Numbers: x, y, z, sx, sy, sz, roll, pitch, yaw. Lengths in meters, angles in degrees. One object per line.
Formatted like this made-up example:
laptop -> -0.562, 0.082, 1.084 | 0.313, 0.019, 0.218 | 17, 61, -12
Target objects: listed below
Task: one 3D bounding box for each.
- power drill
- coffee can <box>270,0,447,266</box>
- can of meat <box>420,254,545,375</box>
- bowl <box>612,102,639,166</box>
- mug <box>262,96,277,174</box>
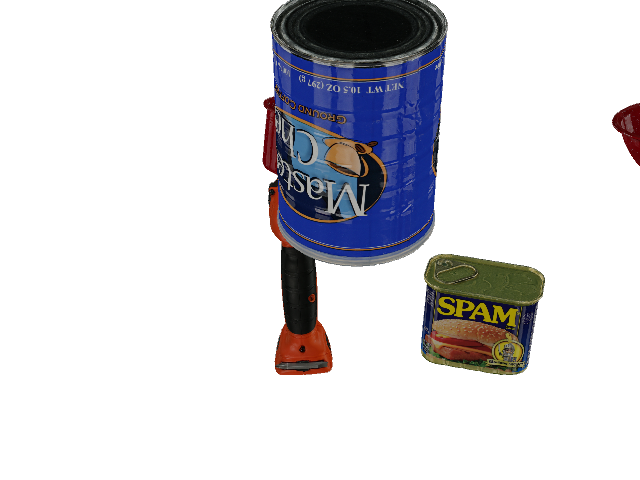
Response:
power drill -> -0.023, 0.027, 1.062 | 0.057, 0.188, 0.184 | -4, 15, 2
coffee can -> 0.023, -0.070, 0.654 | 0.103, 0.140, 0.103 | 0, 37, 0
can of meat -> 0.139, 0.067, 0.938 | 0.102, 0.084, 0.057 | 9, 32, 12
bowl -> 0.349, -0.086, 0.971 | 0.162, 0.055, 0.162 | -5, 22, 2
mug -> -0.023, -0.130, 1.324 | 0.093, 0.081, 0.117 | 17, 25, 21
